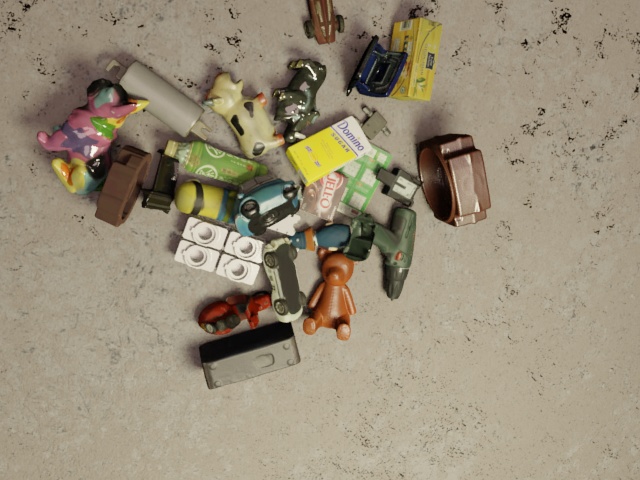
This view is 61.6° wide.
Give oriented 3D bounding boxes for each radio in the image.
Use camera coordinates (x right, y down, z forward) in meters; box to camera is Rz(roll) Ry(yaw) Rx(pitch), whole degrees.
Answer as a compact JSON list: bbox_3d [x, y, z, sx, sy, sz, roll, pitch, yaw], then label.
[{"bbox_3d":[-0.163,0.266,1.259,0.230,0.131,0.073,-16,103,-9],"label":"radio"}]

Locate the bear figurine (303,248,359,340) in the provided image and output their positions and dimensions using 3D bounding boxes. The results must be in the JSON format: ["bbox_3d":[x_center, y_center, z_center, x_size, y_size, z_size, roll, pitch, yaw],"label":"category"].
[{"bbox_3d":[0.034,0.121,1.277,0.120,0.132,0.195,11,106,6],"label":"bear figurine"}]

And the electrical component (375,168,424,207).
[{"bbox_3d":[0.183,-0.134,1.297,0.119,0.048,0.074,22,96,-16],"label":"electrical component"}]

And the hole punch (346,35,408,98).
[{"bbox_3d":[0.126,-0.377,1.197,0.092,0.116,0.142,22,93,-11],"label":"hole punch"}]

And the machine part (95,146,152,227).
[{"bbox_3d":[-0.405,-0.112,1.107,0.056,0.179,0.179,24,96,-13],"label":"machine part"}]

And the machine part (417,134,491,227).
[{"bbox_3d":[0.303,-0.139,1.243,0.087,0.201,0.201,-15,105,-7],"label":"machine part"}]

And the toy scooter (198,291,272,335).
[{"bbox_3d":[-0.191,0.174,1.232,0.184,0.135,0.075,-19,106,-7],"label":"toy scooter"}]

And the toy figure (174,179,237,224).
[{"bbox_3d":[-0.230,-0.083,1.192,0.180,0.089,0.082,16,91,-14],"label":"toy figure"}]

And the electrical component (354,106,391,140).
[{"bbox_3d":[0.123,-0.268,1.268,0.094,0.021,0.063,41,91,-21],"label":"electrical component"}]

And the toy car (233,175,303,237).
[{"bbox_3d":[-0.122,-0.086,1.141,0.162,0.109,0.103,-31,67,-8],"label":"toy car"}]

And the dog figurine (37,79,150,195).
[{"bbox_3d":[-0.437,-0.210,1.079,0.219,0.108,0.191,-22,104,11],"label":"dog figurine"}]

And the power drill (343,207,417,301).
[{"bbox_3d":[0.152,0.028,1.273,0.207,0.086,0.232,13,92,-41],"label":"power drill"}]

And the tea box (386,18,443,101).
[{"bbox_3d":[0.209,-0.403,1.214,0.068,0.098,0.169,1,103,-31],"label":"tea box"}]

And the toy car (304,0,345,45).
[{"bbox_3d":[-0.001,-0.534,1.171,0.089,0.053,0.202,-14,103,-13],"label":"toy car"}]

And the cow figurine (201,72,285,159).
[{"bbox_3d":[-0.173,-0.271,1.173,0.127,0.086,0.194,-29,107,-12],"label":"cow figurine"}]

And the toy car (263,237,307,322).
[{"bbox_3d":[-0.084,0.092,1.247,0.073,0.056,0.201,-22,106,-42],"label":"toy car"}]

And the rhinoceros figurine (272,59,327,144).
[{"bbox_3d":[-0.047,-0.310,1.201,0.112,0.073,0.190,20,95,-27],"label":"rhinoceros figurine"}]

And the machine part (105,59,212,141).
[{"bbox_3d":[-0.334,-0.295,1.132,0.243,0.079,0.079,35,92,-16],"label":"machine part"}]

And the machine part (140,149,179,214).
[{"bbox_3d":[-0.343,-0.130,1.173,0.084,0.039,0.138,16,91,-48],"label":"machine part"}]

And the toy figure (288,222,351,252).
[{"bbox_3d":[-0.003,-0.003,1.272,0.155,0.064,0.057,-8,145,5],"label":"toy figure"}]
